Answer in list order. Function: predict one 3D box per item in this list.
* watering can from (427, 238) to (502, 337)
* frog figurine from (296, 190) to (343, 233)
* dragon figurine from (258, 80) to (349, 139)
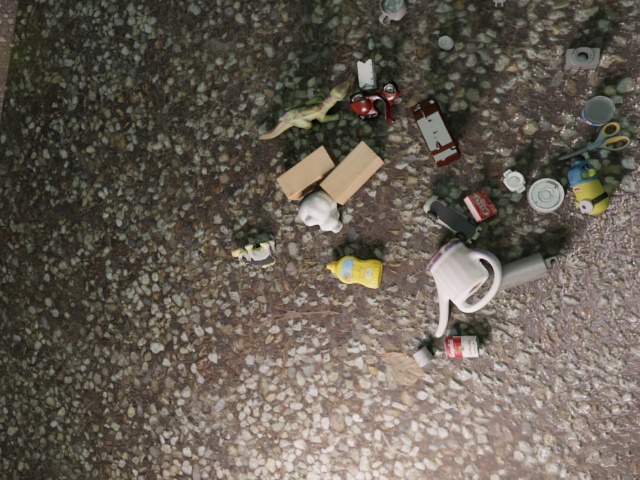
[{"bbox_3d":[0.422,0.141,1.638,0.228,0.104,0.341,56,129,26],"label":"watering can"},{"bbox_3d":[0.005,-0.090,1.791,0.139,0.120,0.161,-31,70,-23],"label":"frog figurine"},{"bbox_3d":[-0.074,-0.433,1.766,0.408,0.244,0.122,-23,88,16],"label":"dragon figurine"}]
